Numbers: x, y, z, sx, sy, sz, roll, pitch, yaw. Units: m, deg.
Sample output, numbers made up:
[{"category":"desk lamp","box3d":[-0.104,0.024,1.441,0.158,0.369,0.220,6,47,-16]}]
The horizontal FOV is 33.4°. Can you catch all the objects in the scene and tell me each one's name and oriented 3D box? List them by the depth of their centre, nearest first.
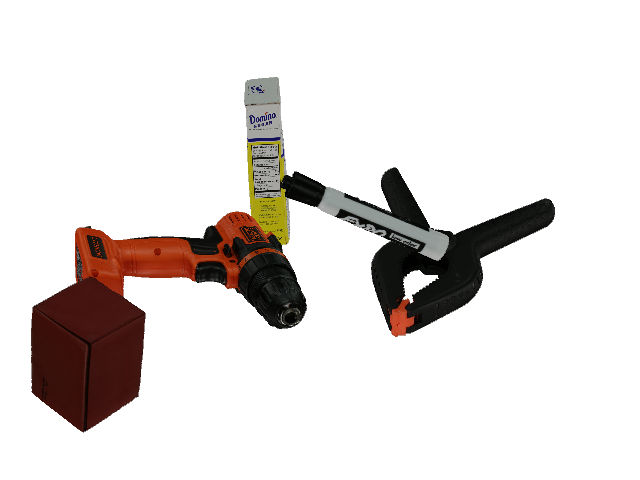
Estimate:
[{"category":"foam brick","box3d":[-0.152,0.074,0.697,0.053,0.078,0.051,31,39,25]},{"category":"marker","box3d":[0.029,-0.017,0.719,0.121,0.020,0.020,23,-5,-11]},{"category":"clamp","box3d":[0.094,0.005,0.933,0.165,0.036,0.209,17,42,25]},{"category":"power drill","box3d":[-0.118,0.032,0.951,0.187,0.057,0.185,-3,24,-20]},{"category":"sugar box","box3d":[-0.063,-0.090,1.231,0.048,0.176,0.093,-6,26,-1]}]
